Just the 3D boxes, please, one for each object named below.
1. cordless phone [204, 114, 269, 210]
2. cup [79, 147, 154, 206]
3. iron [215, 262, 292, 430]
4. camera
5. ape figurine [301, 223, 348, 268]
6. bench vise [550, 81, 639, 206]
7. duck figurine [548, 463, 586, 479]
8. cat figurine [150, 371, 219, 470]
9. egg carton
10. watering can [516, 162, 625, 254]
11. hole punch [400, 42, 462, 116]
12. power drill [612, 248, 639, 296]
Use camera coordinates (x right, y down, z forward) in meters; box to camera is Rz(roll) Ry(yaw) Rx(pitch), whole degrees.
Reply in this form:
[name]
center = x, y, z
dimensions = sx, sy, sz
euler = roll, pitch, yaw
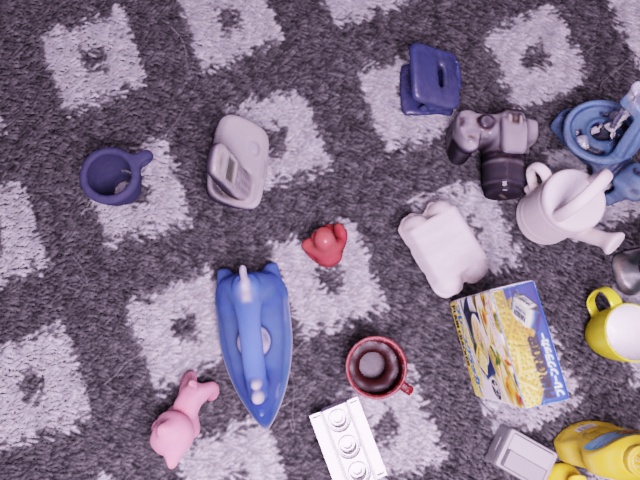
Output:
[cordless phone]
center = -0.134, -0.133, 0.886
dimensions = 0.094, 0.185, 0.148
euler = 5, 79, -1
[cup]
center = -0.312, -0.100, 0.919
dimensions = 0.118, 0.095, 0.091
euler = -34, 83, -8
[iron]
center = -0.097, 0.159, 0.857
dimensions = 0.118, 0.141, 0.258
euler = -8, 80, -3
[camera]
center = 0.289, -0.141, 0.948
dimensions = 0.143, 0.101, 0.137
euler = 4, 80, -1
[ape figurine]
center = 0.008, 0.003, 0.915
dimensions = 0.078, 0.092, 0.076
euler = -6, 80, -3
[bench vise]
center = 0.483, -0.155, 0.898
dimensions = 0.207, 0.219, 0.121
euler = 37, 81, 5
[duck figurine]
center = 0.381, 0.397, 0.861
dimensions = 0.077, 0.086, 0.104
euler = 4, 80, -1
[cat figurine]
center = -0.206, 0.263, 0.846
dimensions = 0.067, 0.117, 0.128
euler = 22, 80, 2
[egg carton]
center = 0.201, 0.012, 0.932
dimensions = 0.107, 0.069, 0.150
euler = -30, 82, -7
[watering can]
center = 0.394, -0.054, 0.889
dimensions = 0.173, 0.194, 0.101
euler = 28, 80, 3
[hole punch]
center = 0.192, -0.274, 0.973
dimensions = 0.101, 0.091, 0.109
euler = -1, 80, -2
[power drill]
center = 0.545, 0.034, 0.872
dimensions = 0.229, 0.208, 0.075
euler = -13, 80, -4
